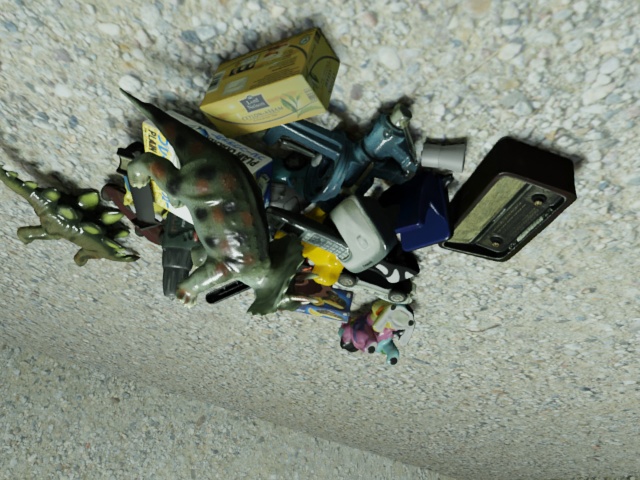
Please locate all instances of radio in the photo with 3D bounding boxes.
[{"bbox_3d":[0.294,-0.052,0.863,0.131,0.073,0.229,16,150,-5],"label":"radio"}]

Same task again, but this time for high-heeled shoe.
[{"bbox_3d":[0.142,0.008,1.027,0.145,0.086,0.248,3,149,-3],"label":"high-heeled shoe"}]

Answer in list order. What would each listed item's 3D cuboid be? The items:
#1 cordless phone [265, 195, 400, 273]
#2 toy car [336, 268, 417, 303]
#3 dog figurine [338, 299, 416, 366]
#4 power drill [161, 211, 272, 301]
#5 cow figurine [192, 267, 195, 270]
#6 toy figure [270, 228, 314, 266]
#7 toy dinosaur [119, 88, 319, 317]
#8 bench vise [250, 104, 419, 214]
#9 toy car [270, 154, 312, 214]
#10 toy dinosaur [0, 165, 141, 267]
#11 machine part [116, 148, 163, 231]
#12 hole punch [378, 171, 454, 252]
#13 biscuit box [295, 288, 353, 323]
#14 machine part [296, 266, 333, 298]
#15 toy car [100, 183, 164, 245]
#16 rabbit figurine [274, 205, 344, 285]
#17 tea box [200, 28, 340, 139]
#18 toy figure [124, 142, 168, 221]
[{"bbox_3d":[0.011,-0.027,0.796,0.184,0.089,0.146,20,158,-13],"label":"cordless phone"},{"bbox_3d":[0.113,0.081,1.153,0.202,0.073,0.056,18,146,-9],"label":"toy car"},{"bbox_3d":[0.125,0.208,1.344,0.108,0.191,0.219,25,-178,-25],"label":"dog figurine"},{"bbox_3d":[-0.189,-0.006,1.002,0.207,0.232,0.086,-6,163,2],"label":"power drill"},{"bbox_3d":[-0.228,0.026,1.172,0.195,0.085,0.127,-14,120,23],"label":"cow figurine"},{"bbox_3d":[-0.044,0.005,1.110,0.154,0.058,0.064,28,108,-21],"label":"toy figure"},{"bbox_3d":[-0.135,-0.042,0.749,0.192,0.131,0.404,-16,107,18],"label":"toy dinosaur"},{"bbox_3d":[0.018,-0.134,0.796,0.240,0.129,0.223,21,146,-22],"label":"bench vise"},{"bbox_3d":[-0.081,-0.085,0.927,0.162,0.103,0.109,7,148,6],"label":"toy car"},{"bbox_3d":[-0.550,-0.047,1.175,0.199,0.105,0.470,-12,151,23],"label":"toy dinosaur"},{"bbox_3d":[-0.307,-0.086,0.905,0.084,0.039,0.138,12,119,40],"label":"machine part"},{"bbox_3d":[0.144,-0.049,0.873,0.092,0.116,0.142,8,159,-37],"label":"hole punch"},{"bbox_3d":[-0.023,0.147,1.326,0.203,0.063,0.059,10,149,4],"label":"biscuit box"},{"bbox_3d":[-0.055,0.075,1.227,0.179,0.056,0.179,10,151,6],"label":"machine part"},{"bbox_3d":[-0.383,-0.055,1.139,0.089,0.053,0.201,21,154,29],"label":"toy car"},{"bbox_3d":[-0.002,-0.003,0.941,0.162,0.122,0.173,-41,153,23],"label":"rabbit figurine"},{"bbox_3d":[-0.067,-0.207,0.724,0.170,0.098,0.068,-5,144,31],"label":"tea box"},{"bbox_3d":[-0.317,-0.105,1.004,0.082,0.089,0.180,39,146,23],"label":"toy figure"}]
